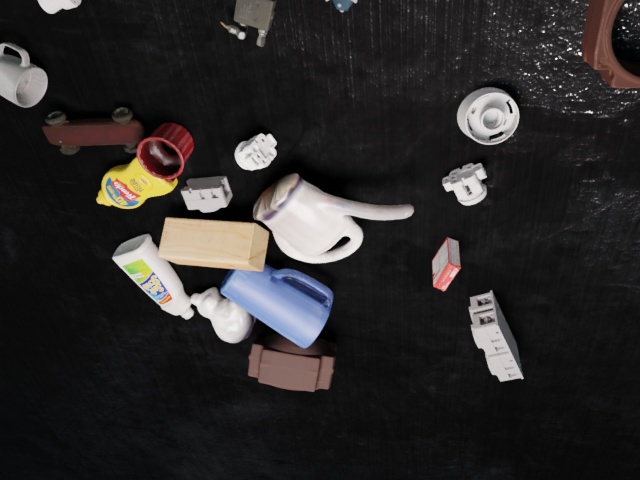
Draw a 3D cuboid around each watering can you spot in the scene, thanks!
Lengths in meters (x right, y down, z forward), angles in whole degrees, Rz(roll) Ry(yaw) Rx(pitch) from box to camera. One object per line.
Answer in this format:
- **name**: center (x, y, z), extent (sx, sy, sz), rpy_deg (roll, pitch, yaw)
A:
- **watering can**: center (0.003, -0.051, 1.023), extent (0.222, 0.106, 0.343), rpy_deg (37, -39, -19)

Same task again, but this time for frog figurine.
- **frog figurine**: center (-0.240, 0.179, 1.253), extent (0.159, 0.125, 0.135), rpy_deg (19, -26, -17)
